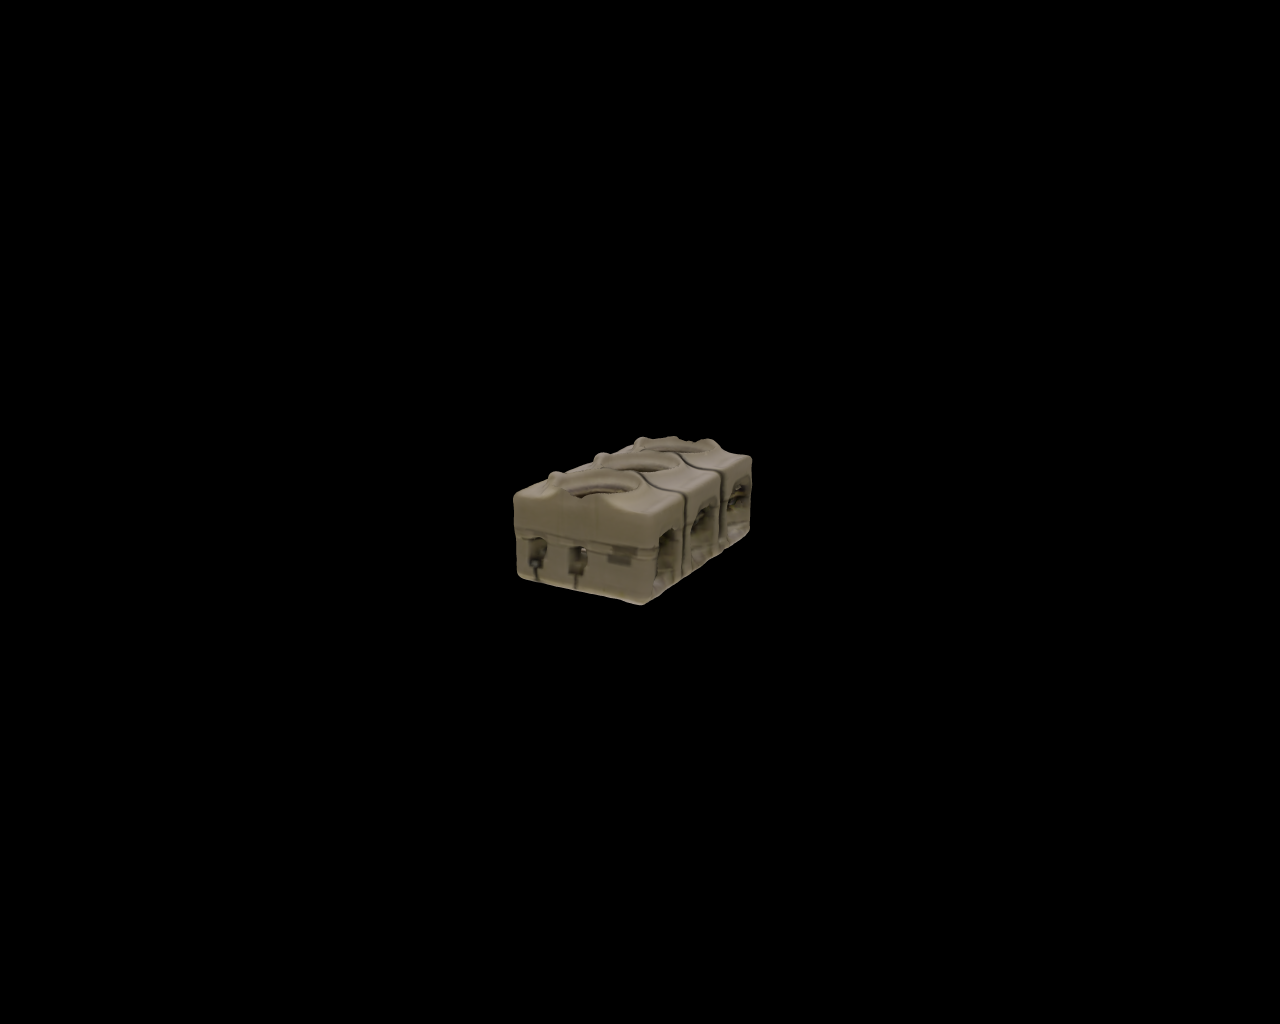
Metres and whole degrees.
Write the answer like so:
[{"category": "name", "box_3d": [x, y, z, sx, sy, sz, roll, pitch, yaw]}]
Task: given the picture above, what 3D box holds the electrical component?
[{"category": "electrical component", "box_3d": [0.001, -0.003, 0.650, 0.089, 0.061, 0.150, 8, 18, 27]}]
